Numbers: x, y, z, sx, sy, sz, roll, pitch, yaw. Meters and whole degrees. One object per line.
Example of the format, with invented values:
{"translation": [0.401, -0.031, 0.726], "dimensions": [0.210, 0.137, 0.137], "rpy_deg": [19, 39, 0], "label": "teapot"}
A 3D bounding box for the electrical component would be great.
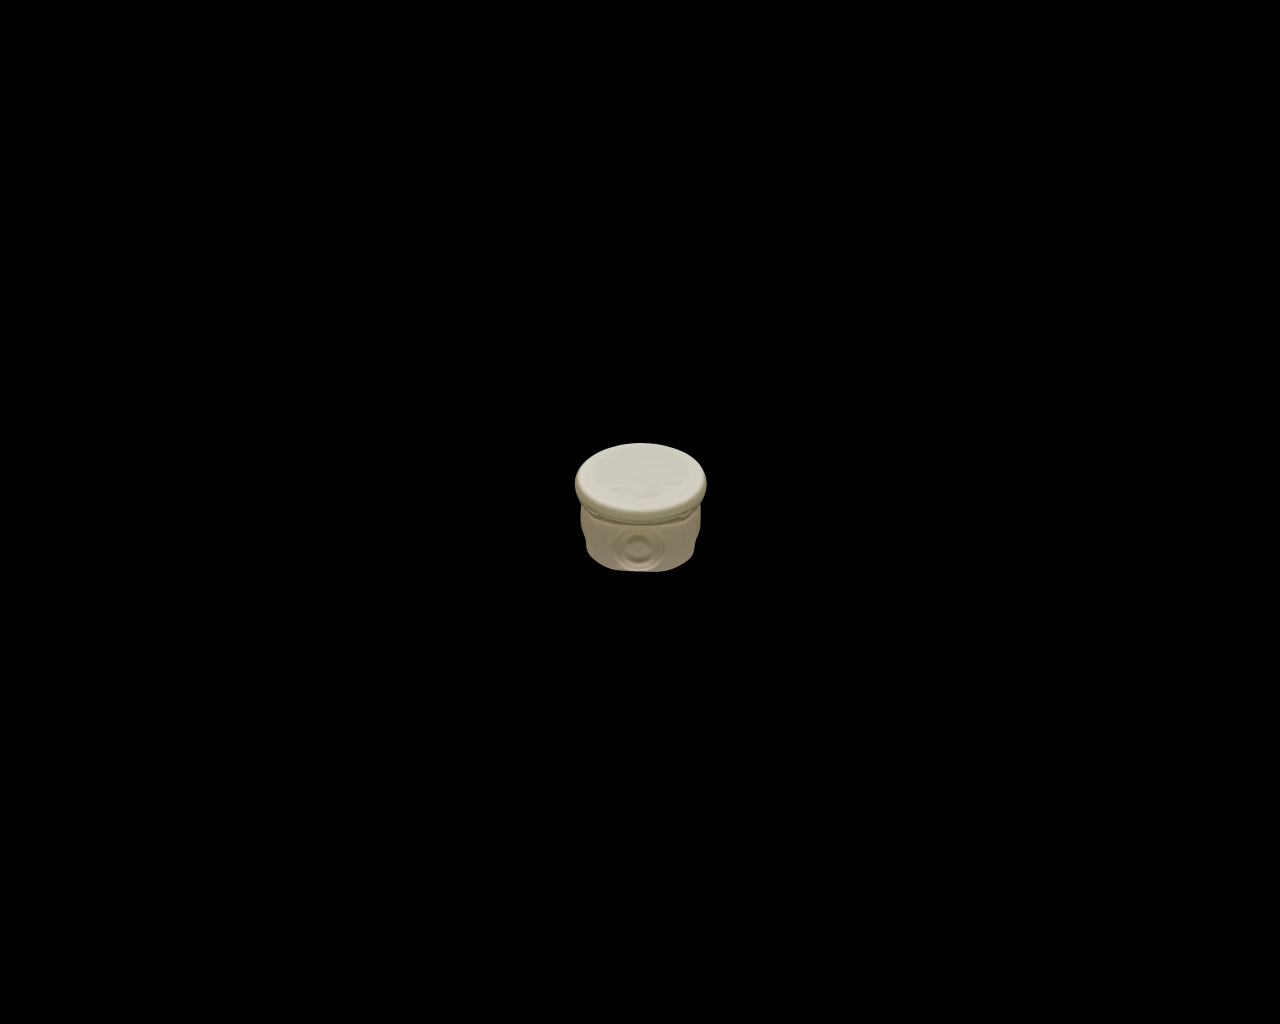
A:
{"translation": [0.001, -0.003, 0.650], "dimensions": [0.080, 0.050, 0.080], "rpy_deg": [0, 34, 0], "label": "electrical component"}
